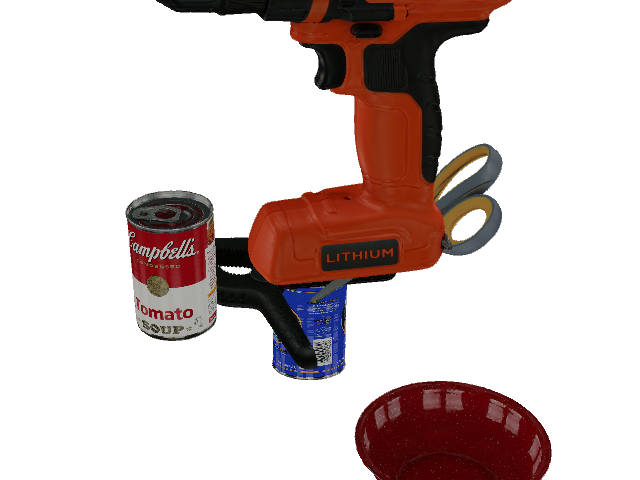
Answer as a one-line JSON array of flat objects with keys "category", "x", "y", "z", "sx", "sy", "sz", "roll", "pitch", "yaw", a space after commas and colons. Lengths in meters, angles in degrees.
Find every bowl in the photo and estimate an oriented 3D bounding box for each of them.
[{"category": "bowl", "x": 0.109, "y": 0.186, "z": 0.893, "sx": 0.162, "sy": 0.055, "sz": 0.162, "roll": 1, "pitch": 29, "yaw": 0}]

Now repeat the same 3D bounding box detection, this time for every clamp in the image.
[{"category": "clamp", "x": -0.051, "y": 0.046, "z": 1.034, "sx": 0.210, "sy": 0.036, "sz": 0.164, "roll": 14, "pitch": 39, "yaw": 19}]

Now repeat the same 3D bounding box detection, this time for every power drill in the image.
[{"category": "power drill", "x": 0.004, "y": -0.070, "z": 0.529, "sx": 0.184, "sy": 0.188, "sz": 0.057, "roll": -4, "pitch": 33, "yaw": -14}]

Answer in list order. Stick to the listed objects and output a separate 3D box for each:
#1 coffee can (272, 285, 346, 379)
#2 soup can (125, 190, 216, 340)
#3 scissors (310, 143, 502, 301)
[{"category": "coffee can", "x": -0.015, "y": 0.105, "z": 1.456, "sx": 0.103, "sy": 0.140, "sz": 0.103, "roll": 1, "pitch": 19, "yaw": 0}, {"category": "soup can", "x": -0.118, "y": 0.020, "z": 0.851, "sx": 0.068, "sy": 0.102, "sz": 0.068, "roll": 0, "pitch": 29, "yaw": 0}, {"category": "scissors", "x": 0.068, "y": 0.010, "z": 0.815, "sx": 0.016, "sy": 0.202, "sz": 0.096, "roll": 31, "pitch": 24, "yaw": -32}]
